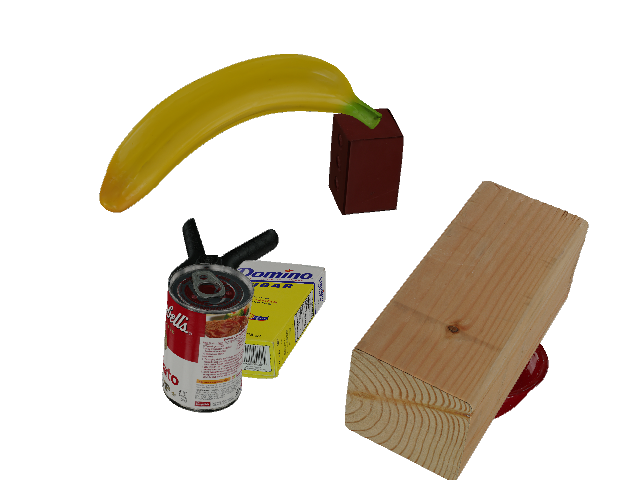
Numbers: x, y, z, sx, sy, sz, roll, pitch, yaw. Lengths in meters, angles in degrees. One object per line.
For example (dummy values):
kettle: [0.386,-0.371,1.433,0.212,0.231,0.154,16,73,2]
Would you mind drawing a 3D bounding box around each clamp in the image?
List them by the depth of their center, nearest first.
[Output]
clamp: [-0.118,0.032,1.241,0.120,0.039,0.171,-2,40,12]

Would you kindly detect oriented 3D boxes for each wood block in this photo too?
wood block: [0.109,0.059,0.779,0.091,0.090,0.205,24,48,21]

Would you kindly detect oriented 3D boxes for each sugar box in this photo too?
sugar box: [-0.061,0.073,1.053,0.093,0.048,0.176,5,26,14]

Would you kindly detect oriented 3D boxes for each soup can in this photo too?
soup can: [-0.092,0.079,0.861,0.068,0.102,0.068,6,30,-4]

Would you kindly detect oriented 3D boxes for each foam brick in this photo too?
foam brick: [0.040,-0.070,0.943,0.051,0.078,0.053,-5,35,-12]

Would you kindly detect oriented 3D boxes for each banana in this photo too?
banana: [-0.058,-0.079,0.685,0.197,0.070,0.037,-21,-25,-19]

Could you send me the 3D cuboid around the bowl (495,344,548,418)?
bowl: [0.129,0.124,1.002,0.162,0.055,0.162,3,27,-1]
